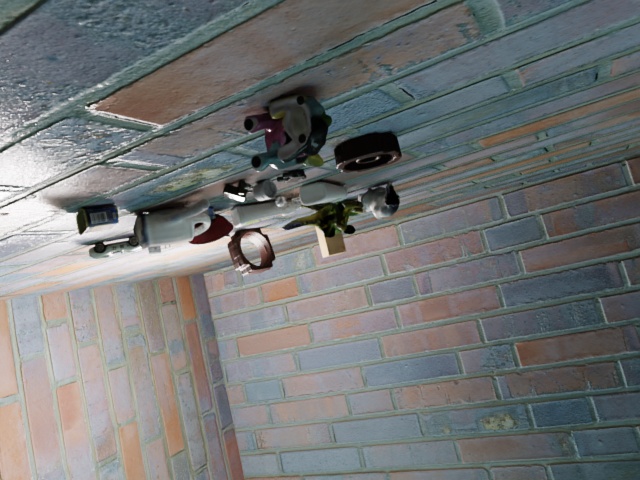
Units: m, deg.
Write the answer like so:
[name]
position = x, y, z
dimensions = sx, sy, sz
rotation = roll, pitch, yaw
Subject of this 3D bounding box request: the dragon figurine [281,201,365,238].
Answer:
[dragon figurine]
position = 0.006, -0.097, 1.918
dimensions = 0.411, 0.121, 0.244
rotation = -6, -165, -27

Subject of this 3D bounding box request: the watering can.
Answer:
[watering can]
position = -0.431, -0.051, 1.508
dimensions = 0.225, 0.105, 0.343
rotation = -10, 168, -19

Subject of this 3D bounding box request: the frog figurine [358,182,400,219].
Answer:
[frog figurine]
position = 0.227, -0.145, 2.015
dimensions = 0.122, 0.140, 0.158
rotation = 20, 151, -40
